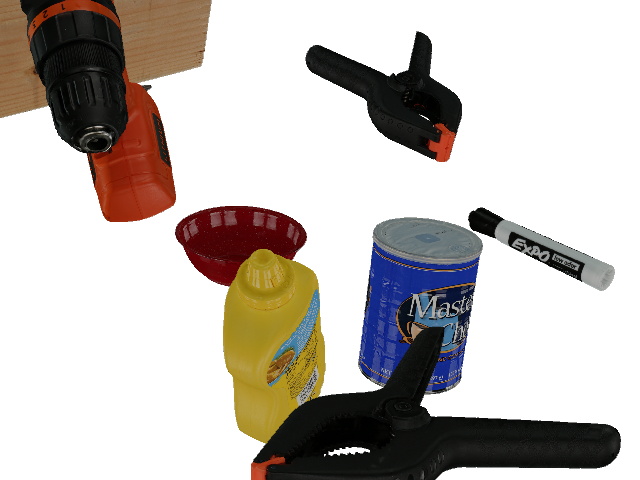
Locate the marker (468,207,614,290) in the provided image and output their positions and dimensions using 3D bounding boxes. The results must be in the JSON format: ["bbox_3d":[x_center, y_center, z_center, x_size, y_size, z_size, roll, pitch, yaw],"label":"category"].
[{"bbox_3d":[0.155,0.004,0.766,0.020,0.020,0.121,0,22,-46],"label":"marker"}]

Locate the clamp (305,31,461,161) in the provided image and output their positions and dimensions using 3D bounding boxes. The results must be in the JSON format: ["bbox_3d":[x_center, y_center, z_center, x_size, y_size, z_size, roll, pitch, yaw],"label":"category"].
[{"bbox_3d":[0.059,-0.127,0.911,0.120,0.039,0.171,-10,40,-9],"label":"clamp"}]

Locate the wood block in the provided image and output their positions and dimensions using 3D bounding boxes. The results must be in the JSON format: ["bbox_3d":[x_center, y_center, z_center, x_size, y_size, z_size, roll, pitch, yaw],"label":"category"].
[{"bbox_3d":[-0.197,-0.173,0.840,0.205,0.091,0.090,-22,53,-35],"label":"wood block"}]

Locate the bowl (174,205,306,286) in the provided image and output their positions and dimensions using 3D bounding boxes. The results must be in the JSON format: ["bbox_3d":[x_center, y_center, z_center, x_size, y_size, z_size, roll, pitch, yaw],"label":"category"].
[{"bbox_3d":[-0.099,0.013,1.318,0.162,0.055,0.162,4,25,-2],"label":"bowl"}]

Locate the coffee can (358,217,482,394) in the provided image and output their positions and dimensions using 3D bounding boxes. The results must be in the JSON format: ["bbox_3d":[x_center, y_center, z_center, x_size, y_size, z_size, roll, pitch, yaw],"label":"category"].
[{"bbox_3d":[0.094,0.061,1.018,0.103,0.140,0.103,5,21,-2],"label":"coffee can"}]

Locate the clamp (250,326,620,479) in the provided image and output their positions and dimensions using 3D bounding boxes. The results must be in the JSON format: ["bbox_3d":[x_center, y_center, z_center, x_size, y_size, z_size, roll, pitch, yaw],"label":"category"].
[{"bbox_3d":[0.045,0.107,0.628,0.209,0.036,0.165,-10,25,-27],"label":"clamp"}]

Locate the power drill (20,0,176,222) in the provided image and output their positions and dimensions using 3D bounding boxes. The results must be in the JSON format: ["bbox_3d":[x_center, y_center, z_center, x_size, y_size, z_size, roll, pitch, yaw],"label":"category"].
[{"bbox_3d":[-0.136,-0.091,0.668,0.057,0.184,0.187,-13,-31,-4],"label":"power drill"}]

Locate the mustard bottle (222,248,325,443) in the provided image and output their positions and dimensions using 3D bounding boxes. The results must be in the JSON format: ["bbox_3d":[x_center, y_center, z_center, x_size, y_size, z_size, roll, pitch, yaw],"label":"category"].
[{"bbox_3d":[-0.034,0.069,0.789,0.058,0.096,0.192,23,-32,18],"label":"mustard bottle"}]
